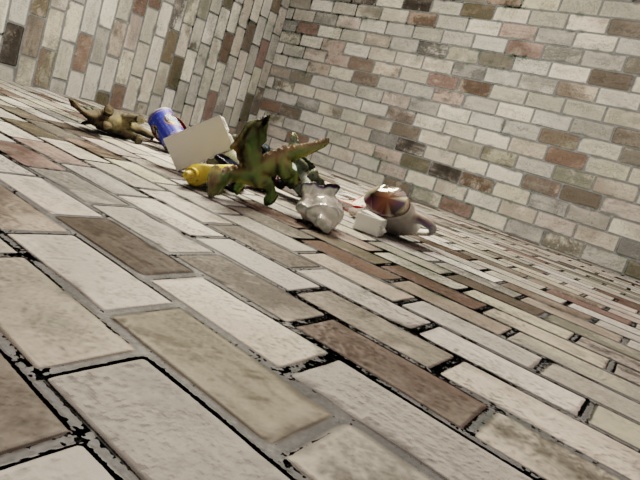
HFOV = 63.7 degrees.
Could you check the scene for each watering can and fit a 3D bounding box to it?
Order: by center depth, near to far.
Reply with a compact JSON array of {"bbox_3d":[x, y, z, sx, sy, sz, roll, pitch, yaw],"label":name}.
[{"bbox_3d":[0.202,-0.091,1.647,0.349,0.105,0.220,17,-18,34],"label":"watering can"}]

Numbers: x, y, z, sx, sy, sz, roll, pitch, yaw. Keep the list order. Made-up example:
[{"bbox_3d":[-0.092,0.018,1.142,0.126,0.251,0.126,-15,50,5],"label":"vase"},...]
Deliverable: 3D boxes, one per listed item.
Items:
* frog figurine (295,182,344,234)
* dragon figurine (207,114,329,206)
[{"bbox_3d":[0.004,-0.069,1.363,0.136,0.121,0.163,21,42,-35],"label":"frog figurine"},{"bbox_3d":[-0.139,-0.232,1.386,0.123,0.415,0.237,39,-21,26],"label":"dragon figurine"}]
